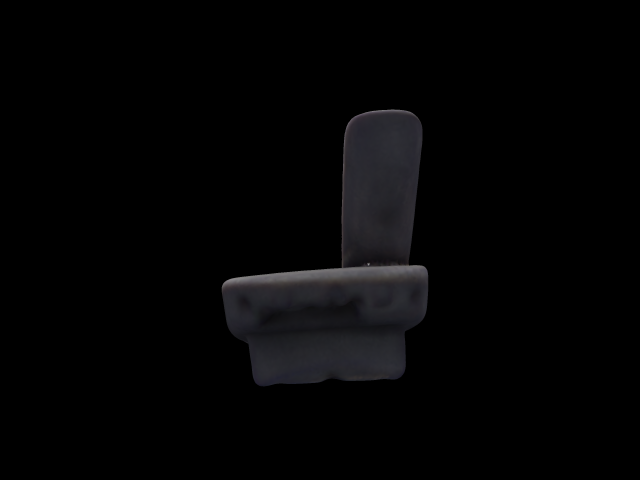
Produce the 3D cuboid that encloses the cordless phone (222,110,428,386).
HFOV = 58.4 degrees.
[{"bbox_3d":[0.004,0.001,0.400,0.148,0.185,0.094,-5,24,-10],"label":"cordless phone"}]
